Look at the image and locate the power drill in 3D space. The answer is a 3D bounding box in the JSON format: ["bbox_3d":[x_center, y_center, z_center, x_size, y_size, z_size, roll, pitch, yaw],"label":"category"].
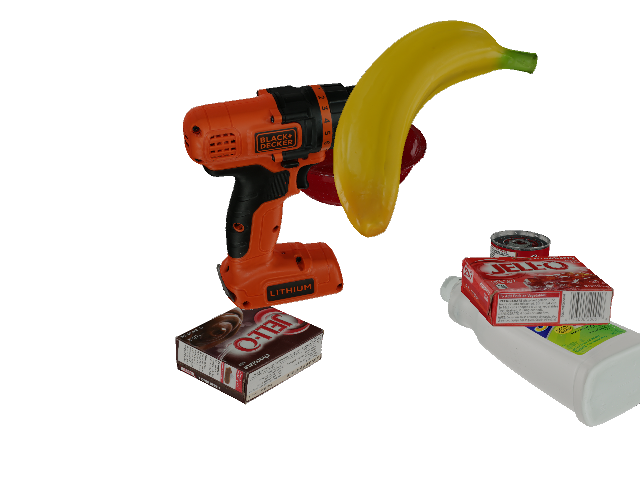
[{"bbox_3d":[-0.017,-0.039,0.874,0.184,0.188,0.057,-9,35,-13],"label":"power drill"}]

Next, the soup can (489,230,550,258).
[{"bbox_3d":[0.228,0.046,1.240,0.068,0.102,0.068,1,17,-1],"label":"soup can"}]

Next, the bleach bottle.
[{"bbox_3d":[0.201,0.090,1.041,0.102,0.068,0.251,-19,27,-29],"label":"bleach bottle"}]

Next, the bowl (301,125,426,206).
[{"bbox_3d":[0.025,-0.080,1.088,0.162,0.055,0.162,2,32,-2],"label":"bowl"}]

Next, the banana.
[{"bbox_3d":[0.051,-0.075,0.583,0.070,0.037,0.197,26,48,21],"label":"banana"}]

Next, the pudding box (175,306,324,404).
[{"bbox_3d":[-0.065,0.101,0.996,0.090,0.039,0.113,20,31,33],"label":"pudding box"}]

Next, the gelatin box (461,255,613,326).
[{"bbox_3d":[0.152,0.035,0.761,0.089,0.030,0.073,0,17,-9],"label":"gelatin box"}]
